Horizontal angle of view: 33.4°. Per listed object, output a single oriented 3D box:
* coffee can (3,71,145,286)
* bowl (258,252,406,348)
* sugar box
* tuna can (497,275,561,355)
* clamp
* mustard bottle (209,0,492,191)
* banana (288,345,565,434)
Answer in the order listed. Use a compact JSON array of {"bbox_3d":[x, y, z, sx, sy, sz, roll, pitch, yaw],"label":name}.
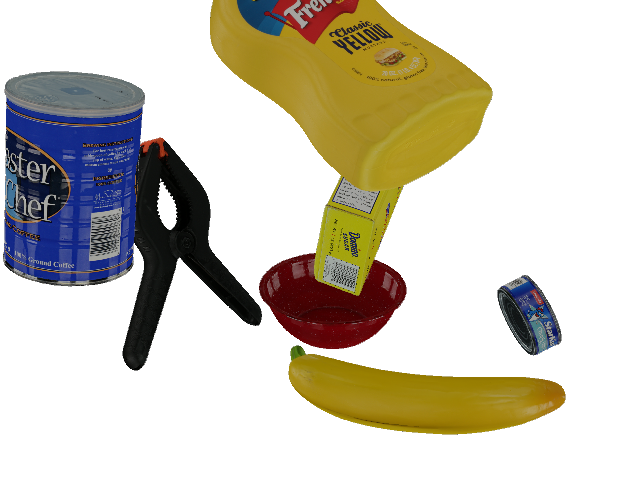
[{"bbox_3d":[-0.191,-0.049,0.823,0.103,0.140,0.103,6,22,-3],"label":"coffee can"},{"bbox_3d":[0.013,0.073,1.178,0.162,0.055,0.162,0,27,0],"label":"bowl"},{"bbox_3d":[0.046,-0.050,0.875,0.048,0.176,0.093,20,-40,9],"label":"sugar box"},{"bbox_3d":[0.231,0.084,1.186,0.033,0.086,0.086,-25,3,-6],"label":"tuna can"},{"bbox_3d":[-0.130,0.007,1.019,0.036,0.210,0.164,-7,0,44],"label":"clamp"},{"bbox_3d":[-0.004,-0.110,0.585,0.096,0.058,0.192,-28,59,-32],"label":"mustard bottle"},{"bbox_3d":[0.056,0.097,0.701,0.198,0.037,0.069,8,33,23],"label":"banana"}]
